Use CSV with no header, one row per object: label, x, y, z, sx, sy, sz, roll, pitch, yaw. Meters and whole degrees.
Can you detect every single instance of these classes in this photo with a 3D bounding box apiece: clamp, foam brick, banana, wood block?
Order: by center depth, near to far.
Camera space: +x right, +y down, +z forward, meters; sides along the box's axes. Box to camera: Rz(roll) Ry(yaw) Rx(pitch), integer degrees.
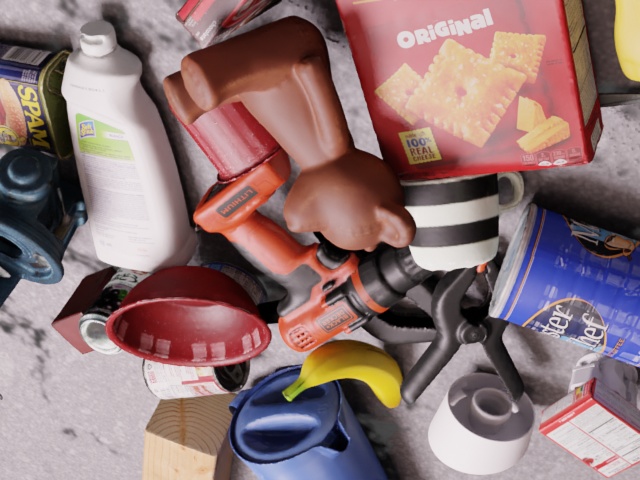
clamp,0.131,0.086,0.997,0.120,0.039,0.171,-10,114,-9
clamp,0.038,0.056,1.042,0.210,0.036,0.165,26,128,-4
banana,0.037,0.133,1.073,0.070,0.037,0.197,-50,145,18
foam brick,-0.243,0.077,1.163,0.053,0.078,0.051,-20,119,36
wood block,-0.159,0.270,1.299,0.090,0.090,0.206,18,136,7

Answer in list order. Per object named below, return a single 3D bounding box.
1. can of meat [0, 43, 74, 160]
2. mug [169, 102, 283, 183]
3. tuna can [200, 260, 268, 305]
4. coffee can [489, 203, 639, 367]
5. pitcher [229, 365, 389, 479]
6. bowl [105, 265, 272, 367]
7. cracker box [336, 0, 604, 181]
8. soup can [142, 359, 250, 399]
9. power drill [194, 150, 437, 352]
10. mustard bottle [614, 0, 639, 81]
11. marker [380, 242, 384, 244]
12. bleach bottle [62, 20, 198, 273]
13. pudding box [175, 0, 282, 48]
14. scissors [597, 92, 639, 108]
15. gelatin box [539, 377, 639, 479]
can of meat,-0.272,-0.132,0.995,0.084,0.057,0.102,12,135,16
mug,-0.078,-0.110,0.917,0.081,0.093,0.117,53,166,-20
tuna can,-0.100,0.064,1.119,0.086,0.033,0.086,13,135,13
coffee can,0.226,0.039,0.901,0.140,0.102,0.103,20,136,6
pitcher,0.001,0.262,1.205,0.145,0.149,0.242,-22,126,10
bowl,-0.127,0.070,1.048,0.162,0.055,0.162,1,150,0
cracker box,0.107,-0.152,0.783,0.164,0.072,0.213,-3,124,26
soup can,-0.137,0.139,1.182,0.102,0.068,0.068,-11,126,32
power drill,-0.006,0.001,0.962,0.185,0.057,0.187,-34,107,27
mustard bottle,0.229,-0.199,0.706,0.096,0.058,0.191,-5,128,30
marker,0.104,-0.015,0.964,0.121,0.020,0.020,-12,125,32
bleach bottle,-0.179,-0.085,0.994,0.103,0.068,0.251,8,131,13
pudding box,-0.045,-0.197,0.789,0.039,0.113,0.090,47,134,-5
scissors,0.159,-0.092,0.867,0.202,0.016,0.096,11,132,16
gelatin box,0.260,0.174,0.981,0.089,0.030,0.073,35,134,-10
